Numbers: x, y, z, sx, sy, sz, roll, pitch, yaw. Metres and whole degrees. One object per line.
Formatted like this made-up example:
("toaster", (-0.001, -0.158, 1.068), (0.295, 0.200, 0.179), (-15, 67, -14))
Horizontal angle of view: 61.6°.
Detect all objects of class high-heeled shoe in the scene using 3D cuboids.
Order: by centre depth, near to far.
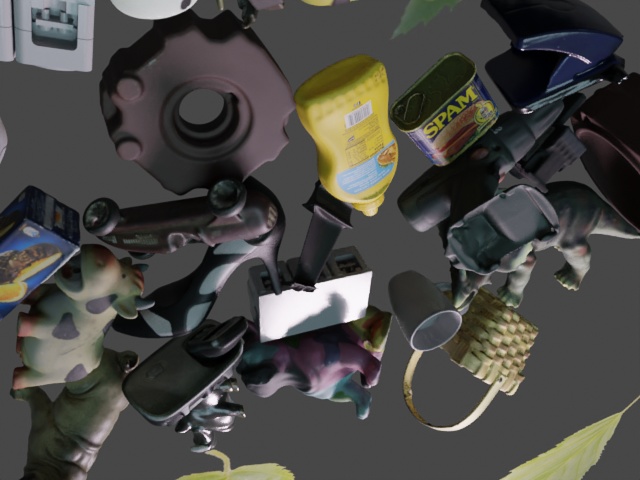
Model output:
("high-heeled shoe", (-0.152, 0.024, 0.619), (0.249, 0.086, 0.145), (-16, 106, 7))

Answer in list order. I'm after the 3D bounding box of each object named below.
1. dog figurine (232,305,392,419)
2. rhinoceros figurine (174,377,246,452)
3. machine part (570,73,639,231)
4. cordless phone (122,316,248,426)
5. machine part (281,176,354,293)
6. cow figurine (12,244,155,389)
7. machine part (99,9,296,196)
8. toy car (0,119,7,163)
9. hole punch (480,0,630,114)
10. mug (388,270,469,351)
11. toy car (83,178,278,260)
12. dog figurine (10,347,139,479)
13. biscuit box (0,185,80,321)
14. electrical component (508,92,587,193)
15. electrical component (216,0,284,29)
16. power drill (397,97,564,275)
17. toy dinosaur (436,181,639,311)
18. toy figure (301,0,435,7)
("dog figurine", (-0.017, 0.152, 0.770), (0.219, 0.191, 0.108), (17, 130, 5))
("rhinoceros figurine", (-0.170, 0.242, 0.789), (0.112, 0.073, 0.190), (-15, 133, -15))
("machine part", (0.417, -0.093, 0.681), (0.087, 0.202, 0.200), (-36, 136, 10))
("cordless phone", (-0.149, 0.149, 0.629), (0.146, 0.088, 0.184), (-38, 180, -29))
("machine part", (-0.001, -0.002, 0.642), (0.084, 0.039, 0.139), (37, 72, -48))
("cow figurine", (-0.264, 0.084, 0.594), (0.127, 0.086, 0.194), (5, 130, -32))
("machine part", (-0.110, -0.123, 0.507), (0.179, 0.056, 0.179), (-14, 134, -16))
("toy car", (-0.307, -0.089, 0.419), (0.103, 0.109, 0.161), (-30, 128, -24))
("hole punch", (0.232, -0.208, 0.549), (0.116, 0.142, 0.092), (-22, 132, 9))
("mug", (0.154, 0.090, 0.785), (0.109, 0.107, 0.080), (-26, 136, -8))
("toy car", (-0.141, -0.013, 0.539), (0.202, 0.053, 0.089), (-7, 159, 13))
("dog figurine", (-0.287, 0.239, 0.647), (0.172, 0.191, 0.121), (-41, 134, 10))
("biscuit box", (-0.331, 0.039, 0.538), (0.202, 0.063, 0.059), (-40, 133, 11))
("electrical component", (0.292, -0.127, 0.680), (0.047, 0.075, 0.119), (35, 98, -28))
("electrical component", (-0.060, -0.216, 0.426), (0.045, 0.102, 0.078), (-13, 94, 12))
("power drill", (0.194, -0.068, 0.604), (0.232, 0.207, 0.086), (-35, 118, 21))
("toy dinosaur", (0.322, -0.019, 0.771), (0.405, 0.131, 0.191), (-20, 135, -17))
("toy figure", (0.056, -0.246, 0.461), (0.180, 0.082, 0.089), (-9, 130, -22))
